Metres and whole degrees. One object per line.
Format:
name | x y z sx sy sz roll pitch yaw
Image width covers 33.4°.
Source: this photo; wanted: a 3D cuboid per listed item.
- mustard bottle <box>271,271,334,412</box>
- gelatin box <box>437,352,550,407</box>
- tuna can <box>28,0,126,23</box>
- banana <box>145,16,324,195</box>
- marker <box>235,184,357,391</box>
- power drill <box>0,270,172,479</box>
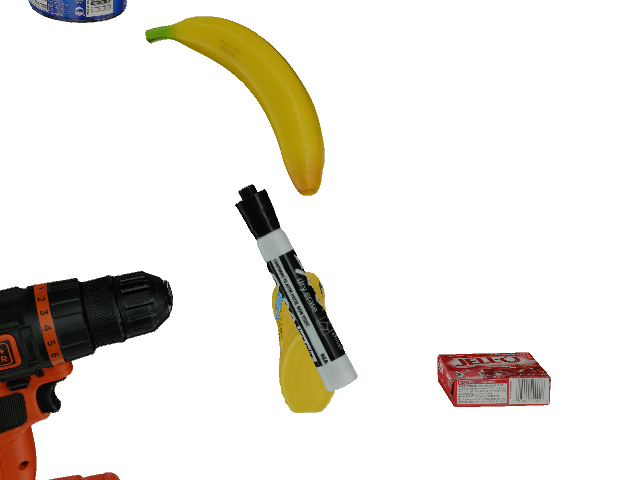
mustard bottle | -0.019 0.087 1.109 0.058 0.096 0.191 -2 27 -5
gelatin box | 0.155 0.124 0.963 0.089 0.030 0.073 -1 11 -3
tuna can | -0.210 -0.220 0.926 0.086 0.034 0.086 5 34 -4
banana | -0.051 -0.119 0.845 0.198 0.069 0.037 45 -3 18
marker | -0.014 0.025 0.586 0.020 0.121 0.020 -26 1 0
power drill | -0.175 0.115 0.698 0.184 0.188 0.057 -12 25 -8
